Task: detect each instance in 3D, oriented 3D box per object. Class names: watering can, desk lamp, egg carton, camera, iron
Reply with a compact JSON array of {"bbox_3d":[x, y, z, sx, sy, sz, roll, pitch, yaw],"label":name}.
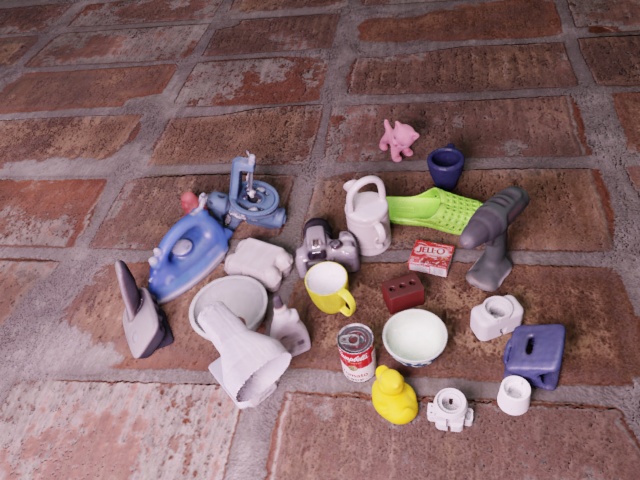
[{"bbox_3d":[0.101,-0.068,1.292,0.101,0.194,0.172,-38,50,-25],"label":"watering can"},{"bbox_3d":[-0.142,0.217,1.038,0.118,0.214,0.202,-35,49,-23],"label":"desk lamp"},{"bbox_3d":[-0.140,0.056,1.302,0.150,0.069,0.107,16,50,25],"label":"egg carton"},{"bbox_3d":[0.012,0.005,1.303,0.143,0.101,0.136,-8,45,3],"label":"camera"},{"bbox_3d":[-0.321,0.024,1.317,0.118,0.142,0.259,19,52,27],"label":"iron"}]

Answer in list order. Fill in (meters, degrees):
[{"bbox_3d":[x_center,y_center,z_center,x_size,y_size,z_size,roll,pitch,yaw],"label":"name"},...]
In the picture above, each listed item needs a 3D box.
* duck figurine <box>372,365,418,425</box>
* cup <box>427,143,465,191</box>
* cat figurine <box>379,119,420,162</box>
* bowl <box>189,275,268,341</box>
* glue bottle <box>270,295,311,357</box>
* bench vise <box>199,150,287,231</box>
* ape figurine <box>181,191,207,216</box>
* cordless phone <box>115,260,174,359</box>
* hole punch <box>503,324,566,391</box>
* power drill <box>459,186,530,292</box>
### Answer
[{"bbox_3d":[0.132,0.271,1.025,0.077,0.086,0.104,-25,46,-14],"label":"duck figurine"},{"bbox_3d":[0.316,-0.178,1.433,0.091,0.095,0.118,9,48,19],"label":"cup"},{"bbox_3d":[0.211,-0.279,1.538,0.067,0.118,0.127,-27,47,-16],"label":"cat figurine"},{"bbox_3d":[-0.185,0.158,1.205,0.167,0.075,0.167,-5,45,5],"label":"bowl"},{"bbox_3d":[-0.067,0.164,1.106,0.078,0.173,0.037,-19,45,-8],"label":"glue bottle"},{"bbox_3d":[-0.196,-0.107,1.368,0.207,0.220,0.121,-11,44,0],"label":"bench vise"},{"bbox_3d":[-0.327,-0.087,1.464,0.076,0.092,0.077,-11,44,-1],"label":"ape figurine"},{"bbox_3d":[-0.381,0.141,1.179,0.094,0.185,0.147,-26,47,-15],"label":"cordless phone"},{"bbox_3d":[0.388,0.206,1.039,0.100,0.091,0.109,11,49,21],"label":"hole punch"},{"bbox_3d":[0.349,0.002,1.166,0.075,0.209,0.230,25,55,31],"label":"power drill"}]
